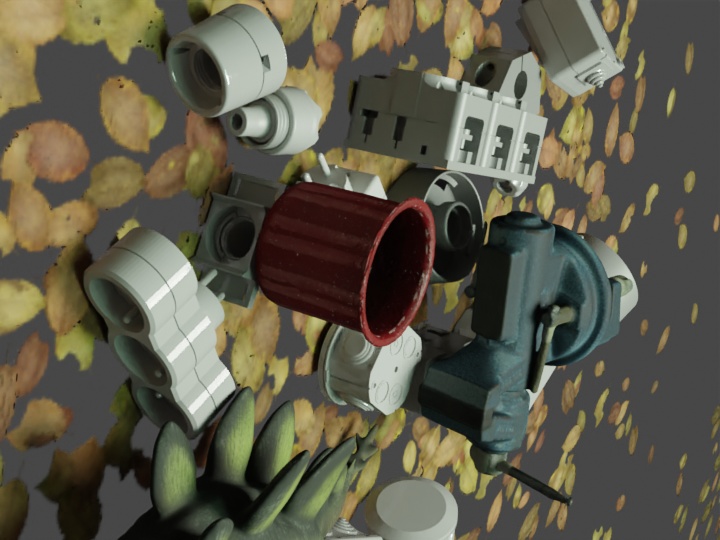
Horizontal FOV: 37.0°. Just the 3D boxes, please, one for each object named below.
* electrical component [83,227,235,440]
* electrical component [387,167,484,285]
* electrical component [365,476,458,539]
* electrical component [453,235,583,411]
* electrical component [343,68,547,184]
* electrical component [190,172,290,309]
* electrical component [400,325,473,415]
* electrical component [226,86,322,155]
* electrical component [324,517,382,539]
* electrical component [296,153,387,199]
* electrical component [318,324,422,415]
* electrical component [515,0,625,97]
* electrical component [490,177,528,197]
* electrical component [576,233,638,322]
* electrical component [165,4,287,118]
[{"bbox_3d":[-0.106,0.030,0.639,0.073,0.052,0.138,-48,141,-35],"label":"electrical component"},{"bbox_3d":[0.055,-0.034,0.876,0.099,0.064,0.099,-3,94,-50],"label":"electrical component"},{"bbox_3d":[0.044,0.223,0.938,0.080,0.080,0.051,-40,140,-43],"label":"electrical component"},{"bbox_3d":[0.156,0.058,1.056,0.186,0.060,0.105,-51,142,-33],"label":"electrical component"},{"bbox_3d":[0.070,-0.109,0.816,0.150,0.089,0.061,0,103,-57],"label":"electrical component"},{"bbox_3d":[-0.068,-0.017,0.689,0.064,0.042,0.081,21,87,-62],"label":"electrical component"},{"bbox_3d":[0.061,0.086,0.922,0.089,0.056,0.050,-15,116,-54],"label":"electrical component"},{"bbox_3d":[-0.056,-0.093,0.671,0.062,0.043,0.043,-12,114,-54],"label":"electrical component"},{"bbox_3d":[-0.034,0.247,0.853,0.100,0.048,0.099,20,86,-59],"label":"electrical component"},{"bbox_3d":[-0.022,-0.047,0.742,0.065,0.047,0.076,-57,146,-27],"label":"electrical component"},{"bbox_3d":[0.008,0.070,0.837,0.080,0.051,0.080,-30,128,-48],"label":"electrical component"},{"bbox_3d":[0.187,-0.198,0.956,0.062,0.061,0.096,12,53,-59],"label":"electrical component"},{"bbox_3d":[0.146,-0.099,0.994,0.061,0.035,0.035,-59,146,-27],"label":"electrical component"},{"bbox_3d":[0.250,0.014,1.152,0.064,0.099,0.099,-47,140,-27],"label":"electrical component"},{"bbox_3d":[-0.078,-0.119,0.616,0.047,0.055,0.055,-37,133,-40],"label":"electrical component"}]
